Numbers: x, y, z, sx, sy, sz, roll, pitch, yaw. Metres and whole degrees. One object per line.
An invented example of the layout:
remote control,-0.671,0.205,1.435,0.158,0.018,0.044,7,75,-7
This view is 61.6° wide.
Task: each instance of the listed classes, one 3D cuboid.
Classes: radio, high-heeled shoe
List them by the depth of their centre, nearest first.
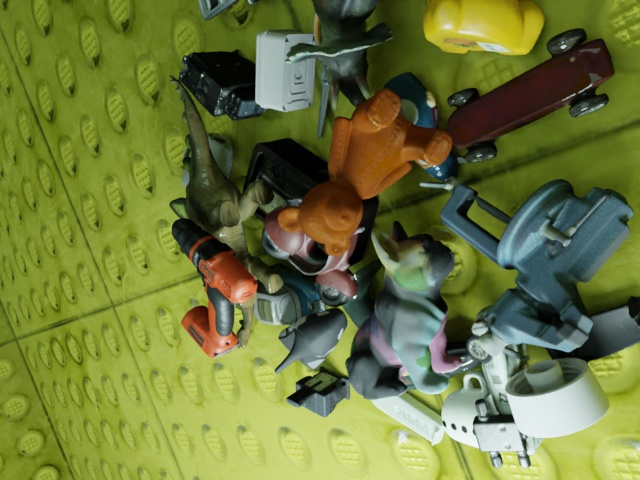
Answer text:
high-heeled shoe,0.004,0.143,0.864,0.145,0.248,0.086,-44,84,12
radio,-0.021,-0.061,0.869,0.230,0.073,0.131,37,129,25

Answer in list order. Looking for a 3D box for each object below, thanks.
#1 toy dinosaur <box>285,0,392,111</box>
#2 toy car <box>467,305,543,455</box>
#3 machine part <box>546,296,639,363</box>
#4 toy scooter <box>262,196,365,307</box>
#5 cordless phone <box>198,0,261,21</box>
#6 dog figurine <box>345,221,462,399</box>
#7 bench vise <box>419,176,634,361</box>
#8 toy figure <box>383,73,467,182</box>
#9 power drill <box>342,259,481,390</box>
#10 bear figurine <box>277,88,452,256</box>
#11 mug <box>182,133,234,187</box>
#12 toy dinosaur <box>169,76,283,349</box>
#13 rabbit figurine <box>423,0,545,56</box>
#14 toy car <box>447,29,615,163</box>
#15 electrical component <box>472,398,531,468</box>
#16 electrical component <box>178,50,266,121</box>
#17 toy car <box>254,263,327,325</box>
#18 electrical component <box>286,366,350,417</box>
toy dinosaur,0.057,-0.333,0.600,0.404,0.131,0.192,114,156,-45
toy car,0.254,0.184,0.717,0.056,0.073,0.201,-13,98,48
machine part,0.329,0.112,0.647,0.139,0.039,0.084,-31,80,46
toy scooter,-0.002,-0.002,0.773,0.184,0.075,0.135,44,129,18
cordless phone,-0.143,-0.430,0.832,0.184,0.089,0.146,-4,104,48
dog figurine,0.099,0.088,0.720,0.192,0.108,0.219,-17,89,34
bench vise,0.223,0.011,0.626,0.241,0.129,0.223,44,114,38
toy figure,0.135,-0.142,0.710,0.154,0.058,0.064,63,160,1
power drill,0.115,0.133,0.830,0.207,0.086,0.232,53,134,3
bear figurine,0.044,-0.071,0.650,0.196,0.120,0.132,-57,21,-1
mug,-0.211,-0.151,1.011,0.110,0.081,0.107,45,120,28
toy dinosaur,-0.173,-0.045,0.898,0.199,0.105,0.470,2,103,46
rabbit figurine,0.164,-0.298,0.573,0.122,0.162,0.173,28,106,46
toy car,0.233,-0.159,0.615,0.202,0.053,0.089,-24,79,48
electrical component,0.232,0.247,0.687,0.063,0.021,0.094,-15,95,31
electrical component,-0.146,-0.252,0.879,0.134,0.115,0.058,45,135,20
toy car,-0.068,0.111,0.962,0.162,0.103,0.109,11,115,41
electrical component,-0.007,0.279,0.962,0.075,0.119,0.047,13,114,36
